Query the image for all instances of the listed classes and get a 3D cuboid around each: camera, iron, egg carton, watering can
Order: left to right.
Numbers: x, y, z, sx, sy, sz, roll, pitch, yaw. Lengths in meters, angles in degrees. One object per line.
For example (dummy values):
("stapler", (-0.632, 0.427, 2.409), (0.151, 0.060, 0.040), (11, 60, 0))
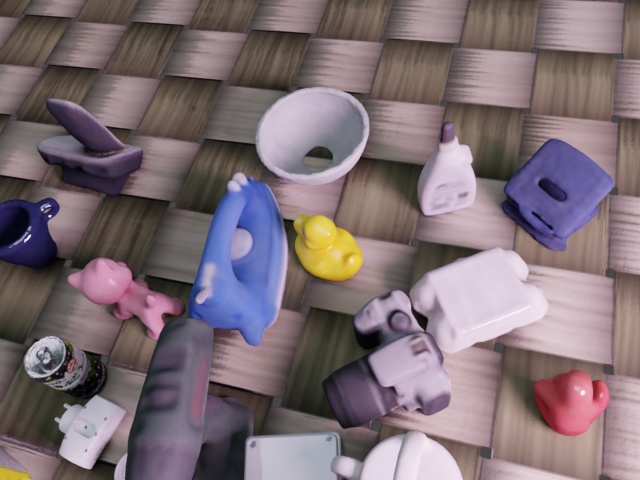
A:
("iron", (-0.111, 0.001, 0.751), (0.118, 0.142, 0.258), (1, 62, 11))
("camera", (0.066, 0.145, 0.664), (0.137, 0.101, 0.143), (-25, 60, -4))
("watering can", (0.096, 0.241, 0.554), (0.172, 0.194, 0.101), (-8, 61, 6))
("egg carton", (0.191, 0.073, 0.699), (0.150, 0.069, 0.107), (-22, 60, -2))

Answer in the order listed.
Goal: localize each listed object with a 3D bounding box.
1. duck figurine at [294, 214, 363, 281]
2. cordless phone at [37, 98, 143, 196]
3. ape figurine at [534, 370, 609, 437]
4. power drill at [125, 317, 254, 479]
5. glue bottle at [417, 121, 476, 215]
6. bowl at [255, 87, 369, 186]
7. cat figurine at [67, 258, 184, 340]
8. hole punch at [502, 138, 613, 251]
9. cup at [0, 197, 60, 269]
("duck figurine", (0.007, 0.003, 0.761), (0.104, 0.086, 0.077), (33, 72, 24))
("cordless phone", (-0.367, -0.158, 0.857), (0.147, 0.185, 0.094), (10, 64, 15))
("ape figurine", (0.273, 0.169, 0.620), (0.077, 0.092, 0.076), (18, 67, 19))
("power drill", (-0.133, 0.209, 0.604), (0.075, 0.209, 0.229), (-6, 61, 7))
("glue bottle", (0.163, -0.093, 0.734), (0.078, 0.173, 0.037), (-12, 60, 4))
("bowl", (-0.007, -0.141, 0.847), (0.167, 0.075, 0.167), (-4, 61, 8))
("cat figurine", (-0.260, 0.067, 0.756), (0.127, 0.118, 0.067), (21, 68, 20))
("hole punch", (0.303, -0.058, 0.738), (0.101, 0.091, 0.108), (-38, 62, -11))
("cup", (-0.419, -0.007, 0.837), (0.118, 0.095, 0.091), (-37, 62, -10))
